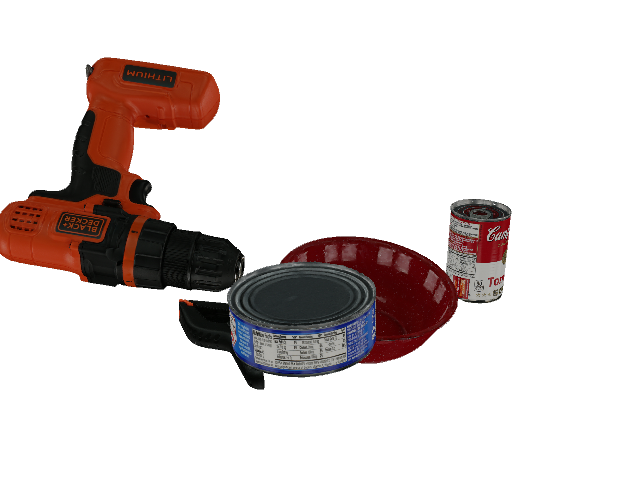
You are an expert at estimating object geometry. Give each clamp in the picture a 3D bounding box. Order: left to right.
[{"bbox_3d":[-0.093,0.112,1.237,0.210,0.036,0.164,14,22,29],"label":"clamp"}]

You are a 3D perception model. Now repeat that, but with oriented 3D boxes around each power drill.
[{"bbox_3d":[-0.133,-0.050,0.813,0.184,0.187,0.057,10,-34,4],"label":"power drill"}]

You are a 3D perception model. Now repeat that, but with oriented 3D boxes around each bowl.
[{"bbox_3d":[0.038,0.060,0.948,0.162,0.055,0.162,6,30,-4],"label":"bowl"}]

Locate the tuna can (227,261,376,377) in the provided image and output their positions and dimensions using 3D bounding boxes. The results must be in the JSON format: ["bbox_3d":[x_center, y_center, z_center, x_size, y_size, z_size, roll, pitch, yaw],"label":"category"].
[{"bbox_3d":[-0.010,0.045,0.617,0.086,0.034,0.086,-2,23,1],"label":"tuna can"}]

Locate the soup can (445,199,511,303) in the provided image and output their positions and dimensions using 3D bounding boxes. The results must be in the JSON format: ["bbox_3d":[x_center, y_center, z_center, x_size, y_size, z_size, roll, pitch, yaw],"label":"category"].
[{"bbox_3d":[0.177,0.012,1.206,0.068,0.102,0.068,2,21,-1],"label":"soup can"}]
